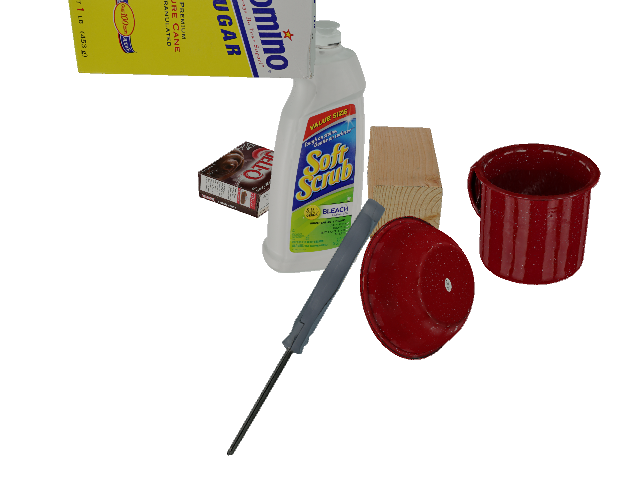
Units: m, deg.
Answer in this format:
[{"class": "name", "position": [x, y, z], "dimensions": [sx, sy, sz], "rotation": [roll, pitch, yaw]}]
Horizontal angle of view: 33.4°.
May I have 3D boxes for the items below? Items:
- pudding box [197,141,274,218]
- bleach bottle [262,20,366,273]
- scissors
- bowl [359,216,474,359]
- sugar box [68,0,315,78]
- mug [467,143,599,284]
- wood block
[{"class": "pudding box", "position": [-0.084, -0.076, 1.315], "dimensions": [0.090, 0.039, 0.113], "rotation": [19, 36, 23]}, {"class": "bleach bottle", "position": [-0.007, -0.093, 1.070], "dimensions": [0.102, 0.251, 0.068], "rotation": [-6, 28, -15]}, {"class": "scissors", "position": [-0.011, 0.057, 0.711], "dimensions": [0.016, 0.201, 0.096], "rotation": [30, -8, 2]}, {"class": "bowl", "position": [0.120, 0.051, 1.176], "dimensions": [0.161, 0.162, 0.055], "rotation": [0, -5, -41]}, {"class": "sugar box", "position": [-0.092, -0.168, 0.778], "dimensions": [0.176, 0.093, 0.048], "rotation": [3, 35, 5]}, {"class": "mug", "position": [0.158, -0.024, 0.835], "dimensions": [0.093, 0.081, 0.117], "rotation": [-24, 36, -31]}, {"class": "wood block", "position": [0.114, -0.079, 1.483], "dimensions": [0.091, 0.090, 0.206], "rotation": [2, 28, 0]}]
